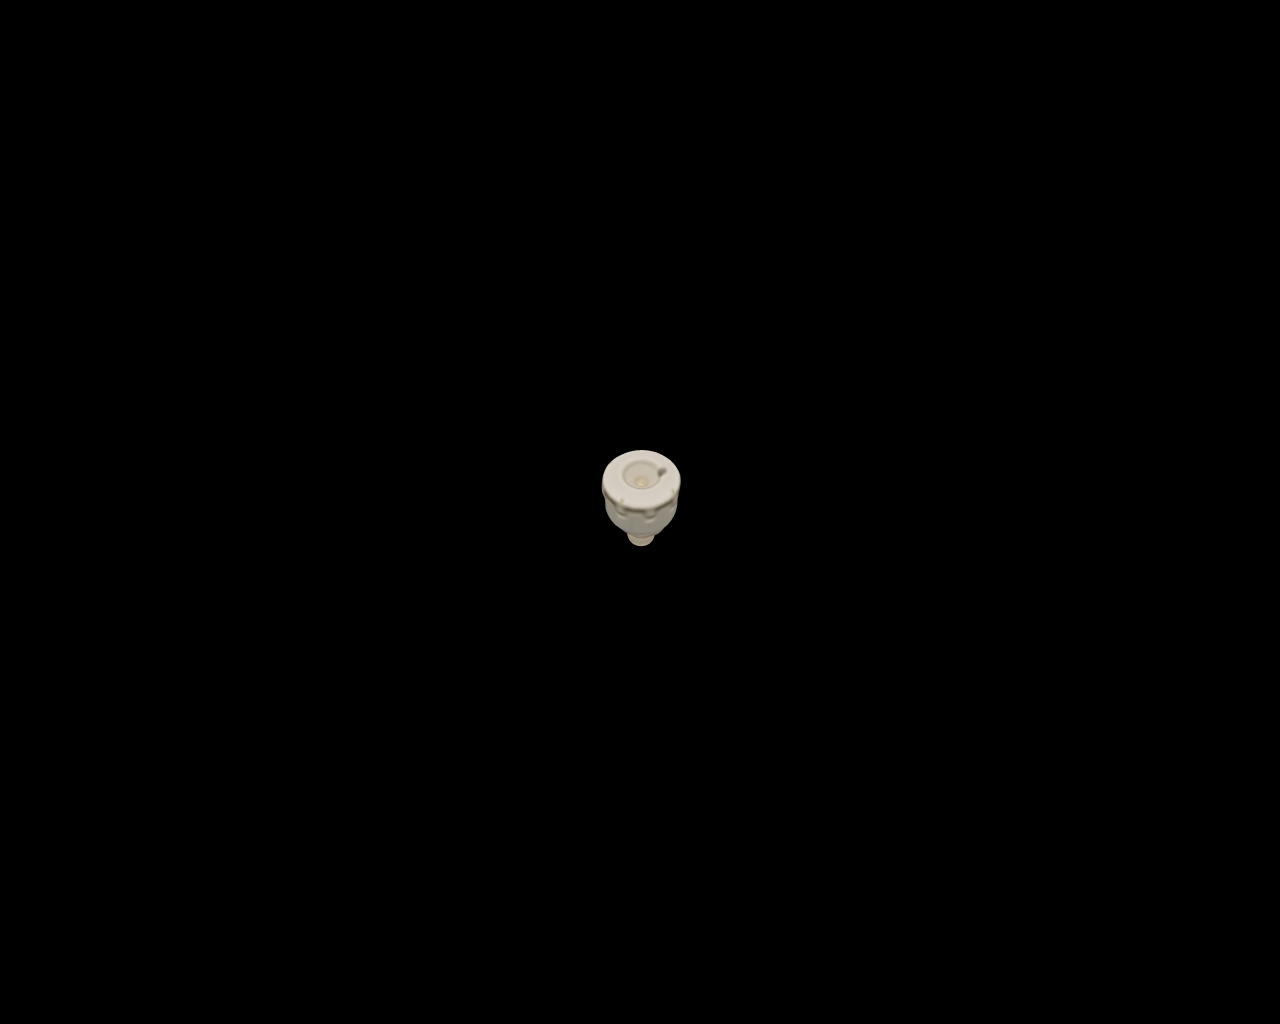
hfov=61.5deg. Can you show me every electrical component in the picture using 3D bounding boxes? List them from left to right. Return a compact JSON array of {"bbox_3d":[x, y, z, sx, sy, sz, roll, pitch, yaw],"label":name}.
[{"bbox_3d":[0.001,-0.003,0.650,0.048,0.048,0.062,0,-40,0],"label":"electrical component"}]
